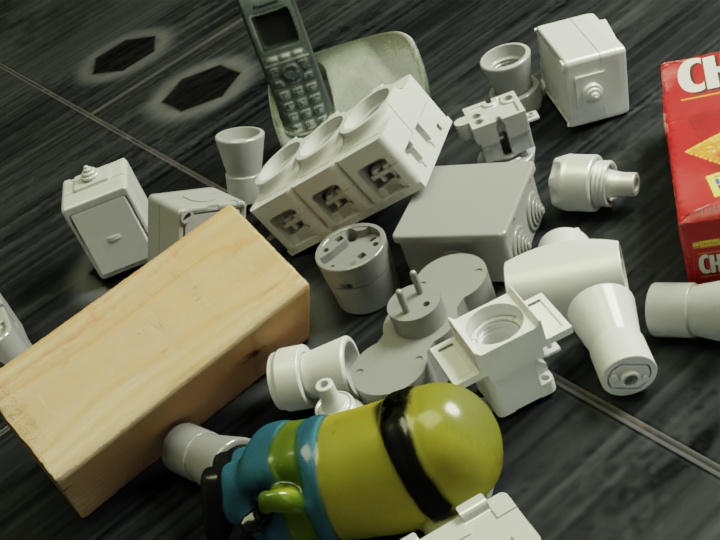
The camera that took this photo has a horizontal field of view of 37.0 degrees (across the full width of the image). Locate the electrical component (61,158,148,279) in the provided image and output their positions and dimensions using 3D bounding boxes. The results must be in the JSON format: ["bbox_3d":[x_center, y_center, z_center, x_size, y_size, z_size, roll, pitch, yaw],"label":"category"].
[{"bbox_3d":[-0.220,-0.048,0.947,0.062,0.096,0.061,-21,36,1],"label":"electrical component"}]

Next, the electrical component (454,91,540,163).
[{"bbox_3d":[0.115,-0.107,0.875,0.066,0.055,0.048,-20,35,4],"label":"electrical component"}]

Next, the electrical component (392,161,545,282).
[{"bbox_3d":[0.084,-0.035,0.804,0.100,0.048,0.099,0,41,28],"label":"electrical component"}]

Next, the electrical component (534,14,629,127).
[{"bbox_3d":[0.191,-0.167,0.902,0.061,0.061,0.096,-15,35,-1],"label":"electrical component"}]

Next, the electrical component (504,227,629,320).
[{"bbox_3d":[0.141,-0.003,0.736,0.077,0.043,0.079,-11,37,16],"label":"electrical component"}]

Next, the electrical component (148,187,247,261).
[{"bbox_3d":[-0.134,-0.014,0.865,0.062,0.096,0.061,-11,24,-38],"label":"electrical component"}]

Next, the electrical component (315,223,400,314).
[{"bbox_3d":[0.000,0.000,0.806,0.055,0.047,0.055,-15,36,11],"label":"electrical component"}]

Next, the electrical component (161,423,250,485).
[{"bbox_3d":[-0.100,0.124,0.707,0.065,0.044,0.044,11,47,45],"label":"electrical component"}]

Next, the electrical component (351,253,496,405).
[{"bbox_3d":[0.041,0.034,0.717,0.052,0.073,0.138,8,45,36],"label":"electrical component"}]

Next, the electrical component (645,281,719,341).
[{"bbox_3d":[0.211,0.025,0.666,0.065,0.044,0.044,0,41,36],"label":"electrical component"}]

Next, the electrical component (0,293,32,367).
[{"bbox_3d":[-0.301,0.063,0.878,0.054,0.059,0.095,-31,36,-11],"label":"electrical component"}]

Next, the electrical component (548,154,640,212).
[{"bbox_3d":[0.175,-0.064,0.798,0.062,0.043,0.043,5,44,31],"label":"electrical component"}]

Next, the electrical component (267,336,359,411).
[{"bbox_3d":[-0.030,0.071,0.733,0.055,0.045,0.045,-12,37,16],"label":"electrical component"}]

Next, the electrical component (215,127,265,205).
[{"bbox_3d":[-0.104,-0.091,0.966,0.044,0.065,0.044,-4,25,2],"label":"electrical component"}]

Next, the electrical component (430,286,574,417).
[{"bbox_3d":[0.091,0.054,0.673,0.081,0.063,0.042,-26,34,-4],"label":"electrical component"}]

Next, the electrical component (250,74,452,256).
[{"bbox_3d":[-0.011,-0.086,0.866,0.150,0.061,0.089,-25,28,38],"label":"electrical component"}]

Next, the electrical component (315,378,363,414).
[{"bbox_3d":[-0.013,0.093,0.680,0.035,0.061,0.035,-15,36,11],"label":"electrical component"}]

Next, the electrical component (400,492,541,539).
[{"bbox_3d":[0.039,0.171,0.549,0.121,0.063,0.078,-28,36,-8],"label":"electrical component"}]

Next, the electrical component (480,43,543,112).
[{"bbox_3d":[0.133,-0.163,0.939,0.045,0.055,0.045,-15,37,12],"label":"electrical component"}]

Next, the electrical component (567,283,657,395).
[{"bbox_3d":[0.159,0.045,0.668,0.044,0.044,0.065,-18,40,7],"label":"electrical component"}]
